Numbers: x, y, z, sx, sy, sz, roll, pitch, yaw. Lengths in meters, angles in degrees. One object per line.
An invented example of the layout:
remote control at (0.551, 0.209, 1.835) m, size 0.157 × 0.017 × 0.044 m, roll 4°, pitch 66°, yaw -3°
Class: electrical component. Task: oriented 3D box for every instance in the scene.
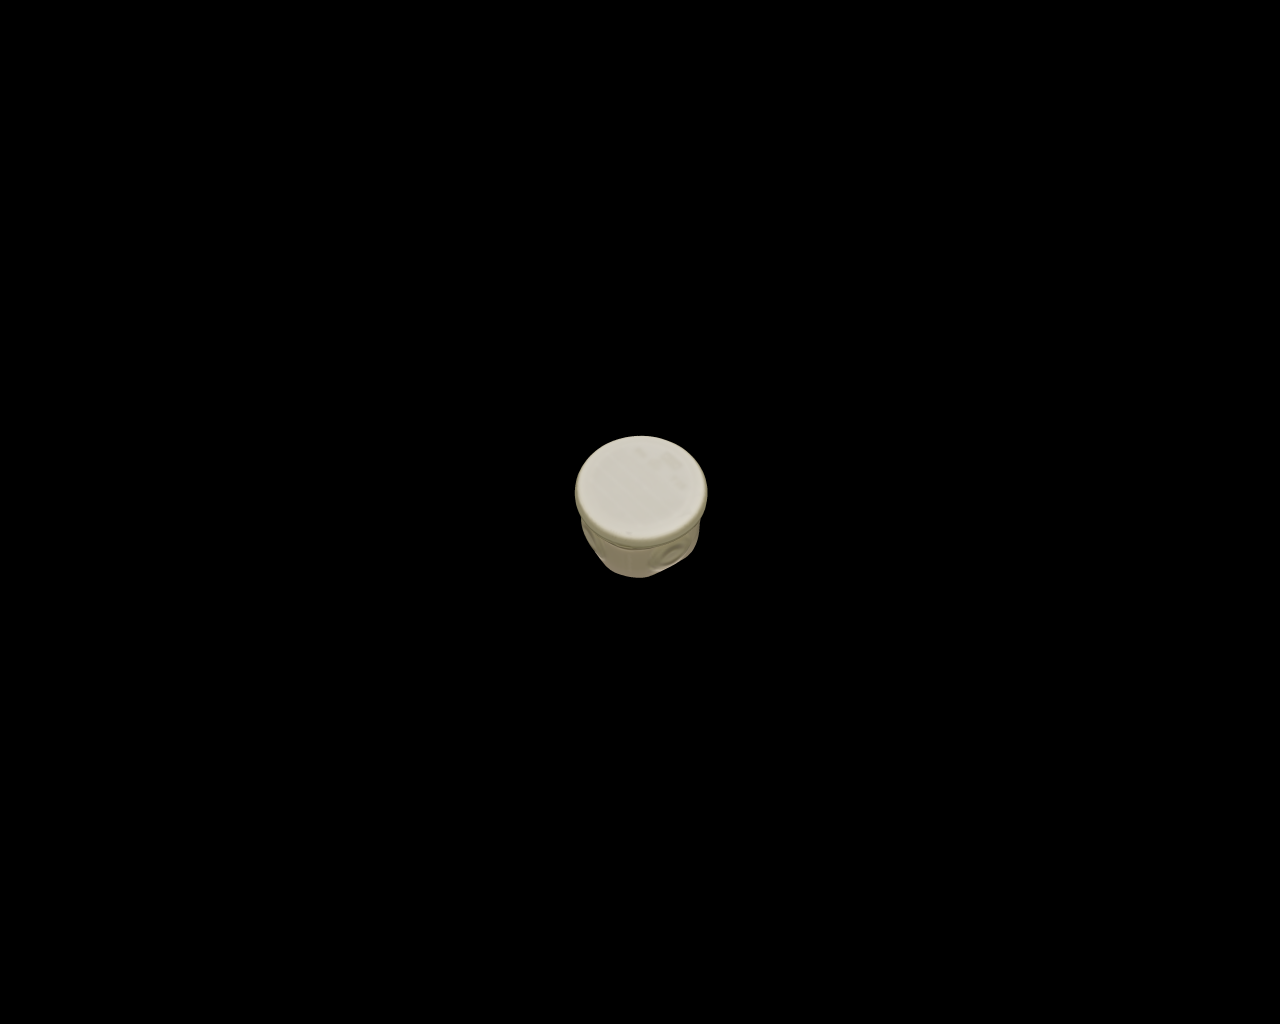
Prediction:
electrical component at (0.001, -0.003, 0.650) m, size 0.080 × 0.080 × 0.050 m, roll 0°, pitch -34°, yaw 0°
